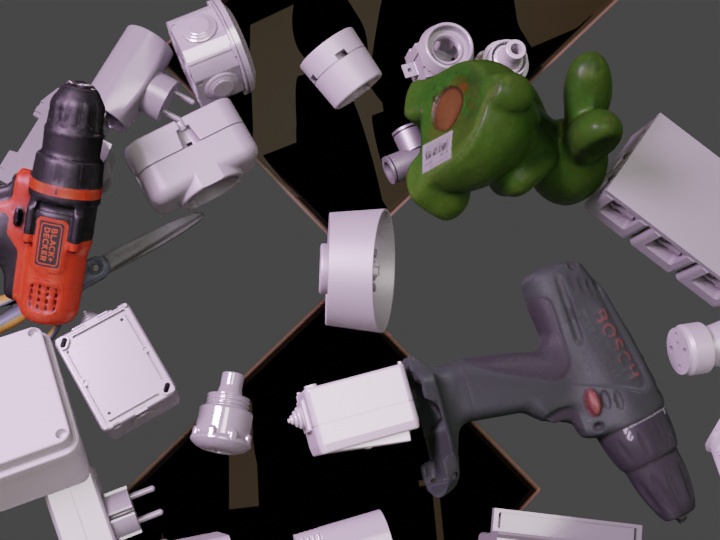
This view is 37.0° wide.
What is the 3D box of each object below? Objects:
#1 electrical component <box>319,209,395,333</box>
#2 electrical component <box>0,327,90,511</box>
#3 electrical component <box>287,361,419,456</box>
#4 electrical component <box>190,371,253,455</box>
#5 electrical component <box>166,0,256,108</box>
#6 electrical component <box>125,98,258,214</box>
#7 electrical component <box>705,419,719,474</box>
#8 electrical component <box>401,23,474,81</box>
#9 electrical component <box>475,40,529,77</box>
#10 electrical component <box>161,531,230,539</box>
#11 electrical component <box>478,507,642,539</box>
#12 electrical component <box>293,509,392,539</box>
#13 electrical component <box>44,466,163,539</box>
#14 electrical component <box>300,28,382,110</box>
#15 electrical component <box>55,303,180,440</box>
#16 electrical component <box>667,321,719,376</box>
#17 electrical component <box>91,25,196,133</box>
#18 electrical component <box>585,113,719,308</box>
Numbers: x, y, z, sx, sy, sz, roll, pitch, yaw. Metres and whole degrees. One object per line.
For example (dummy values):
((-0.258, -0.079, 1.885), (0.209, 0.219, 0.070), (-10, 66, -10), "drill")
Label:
((0.000, 0.000, 0.854), (0.064, 0.099, 0.099), (2, 78, -3), "electrical component")
((-0.250, 0.106, 0.783), (0.078, 0.057, 0.113), (-19, 53, -13), "electrical component")
((-0.008, 0.115, 0.845), (0.096, 0.061, 0.061), (-14, 81, -12), "electrical component")
((-0.104, 0.111, 0.839), (0.048, 0.048, 0.062), (11, 70, -7), "electrical component")
((-0.120, -0.176, 0.877), (0.051, 0.080, 0.080), (-24, 83, -8), "electrical component")
((-0.133, -0.088, 0.869), (0.095, 0.053, 0.059), (-29, 84, -14), "electrical component")
((0.347, 0.139, 0.883), (0.100, 0.099, 0.048), (13, 33, -7), "electrical component")
((0.070, -0.182, 0.922), (0.066, 0.055, 0.048), (-17, 82, -13), "electrical component")
((0.125, -0.178, 0.928), (0.048, 0.062, 0.048), (2, 78, -9), "electrical component")
((-0.121, 0.232, 0.775), (0.057, 0.113, 0.078), (-8, 80, -14), "electrical component")
((0.157, 0.234, 0.848), (0.121, 0.063, 0.078), (8, 77, -8), "electrical component")
((-0.018, 0.217, 0.832), (0.081, 0.043, 0.043), (-14, 81, -12), "electrical component")
((-0.187, 0.186, 0.807), (0.076, 0.047, 0.083), (-20, 83, -13), "electrical component")
((-0.015, -0.169, 0.907), (0.055, 0.055, 0.047), (-37, 90, -15), "electrical component")
((-0.188, 0.074, 0.826), (0.062, 0.061, 0.096), (-29, 77, -14), "electrical component")
((0.297, 0.065, 0.916), (0.055, 0.045, 0.045), (-8, 80, -11), "electrical component")
((-0.174, -0.147, 0.879), (0.079, 0.043, 0.077), (29, 75, -3), "electrical component")
((0.283, -0.049, 0.928), (0.150, 0.061, 0.089), (37, 75, -1), "electrical component")
